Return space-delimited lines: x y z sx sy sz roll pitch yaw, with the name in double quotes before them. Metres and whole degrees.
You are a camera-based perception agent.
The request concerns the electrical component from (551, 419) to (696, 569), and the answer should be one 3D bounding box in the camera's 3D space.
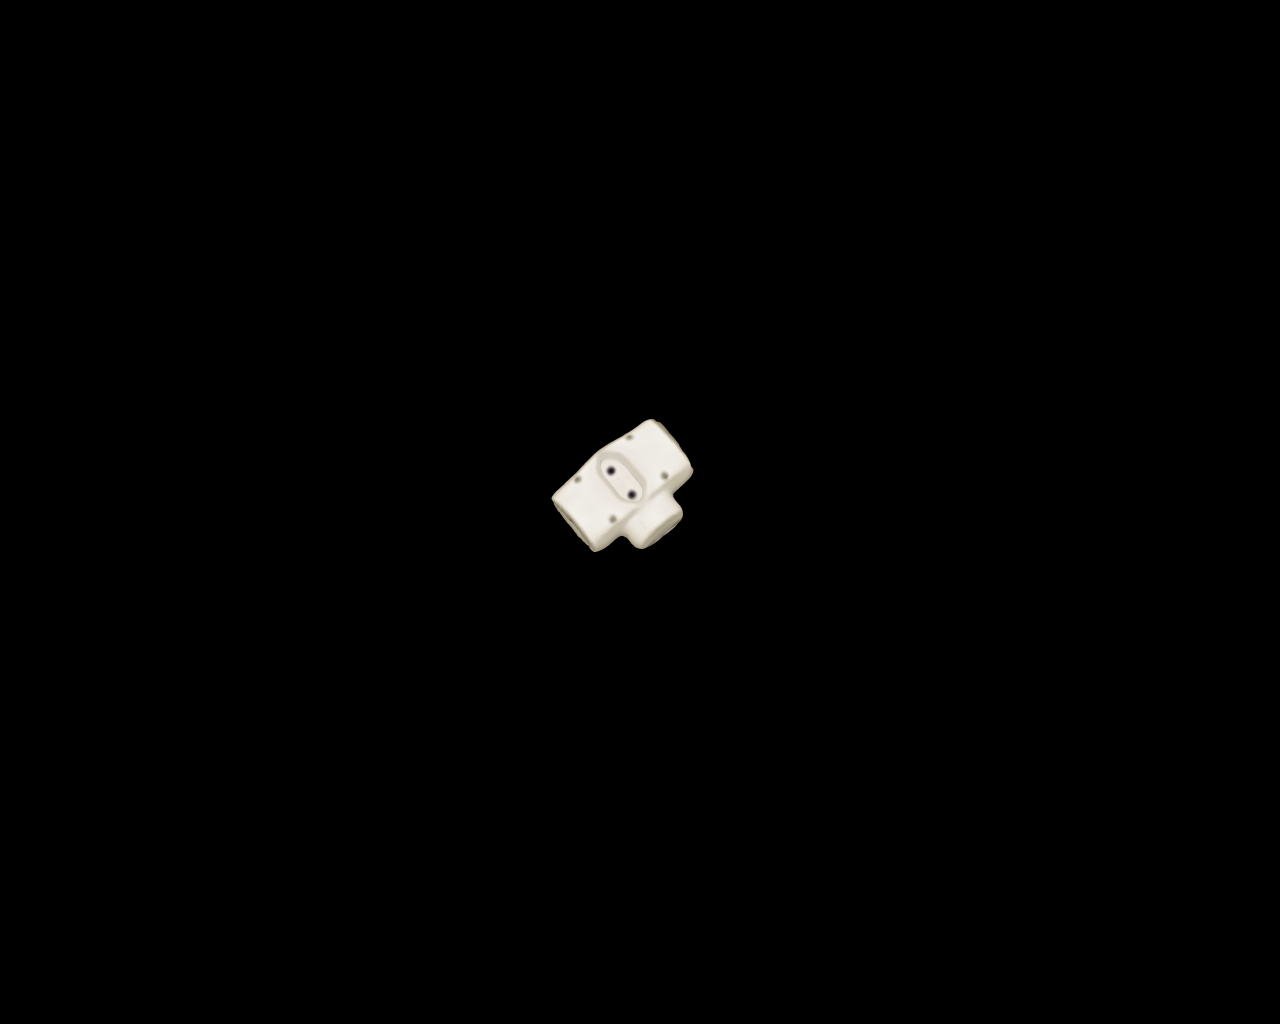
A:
"electrical component" 0.001 -0.003 0.650 0.077 0.079 0.043 -38 -9 -7
